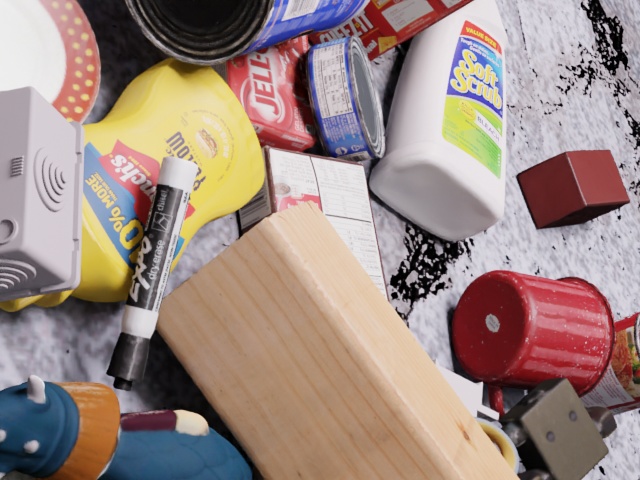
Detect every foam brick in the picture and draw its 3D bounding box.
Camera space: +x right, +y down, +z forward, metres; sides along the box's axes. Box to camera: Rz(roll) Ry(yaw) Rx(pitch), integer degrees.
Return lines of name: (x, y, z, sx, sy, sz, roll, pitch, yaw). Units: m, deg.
foam brick: (0.217, -0.044, 0.910, 0.078, 0.053, 0.051, -6, 75, -45)

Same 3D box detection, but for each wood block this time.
wood block: (0.013, 0.089, 0.581, 0.206, 0.090, 0.090, 53, 17, 3)

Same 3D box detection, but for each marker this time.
marker: (-0.086, 0.017, 0.546, 0.020, 0.020, 0.121, 18, 83, -37)

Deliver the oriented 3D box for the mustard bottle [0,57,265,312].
mustard bottle: (-0.109, -0.022, 0.583, 0.191, 0.058, 0.096, -48, 118, -45)

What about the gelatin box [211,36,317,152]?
gelatin box: (-0.040, -0.107, 0.711, 0.073, 0.030, 0.089, 15, 60, -38)

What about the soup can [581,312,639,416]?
soup can: (0.216, 0.098, 0.803, 0.068, 0.102, 0.068, 21, 57, -36)

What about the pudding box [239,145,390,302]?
pudding box: (-0.005, 0.001, 0.687, 0.089, 0.039, 0.113, 7, 68, -42)

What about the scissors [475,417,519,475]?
scissors: (0.045, 0.104, 0.655, 0.096, 0.016, 0.202, -36, 84, -25)

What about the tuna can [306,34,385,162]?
tuna can: (0.018, -0.095, 0.731, 0.086, 0.034, 0.086, -11, 90, -77)

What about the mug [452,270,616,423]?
mug: (0.147, 0.078, 0.766, 0.081, 0.093, 0.117, 12, 88, -35)

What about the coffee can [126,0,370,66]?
coffee can: (-0.037, -0.166, 0.637, 0.103, 0.103, 0.140, 60, 33, -3)

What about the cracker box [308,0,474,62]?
cracker box: (0.091, -0.232, 0.801, 0.072, 0.164, 0.213, 49, 45, -17)

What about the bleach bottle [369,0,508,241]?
bleach bottle: (0.102, -0.126, 0.835, 0.102, 0.068, 0.250, 33, 48, -29)
